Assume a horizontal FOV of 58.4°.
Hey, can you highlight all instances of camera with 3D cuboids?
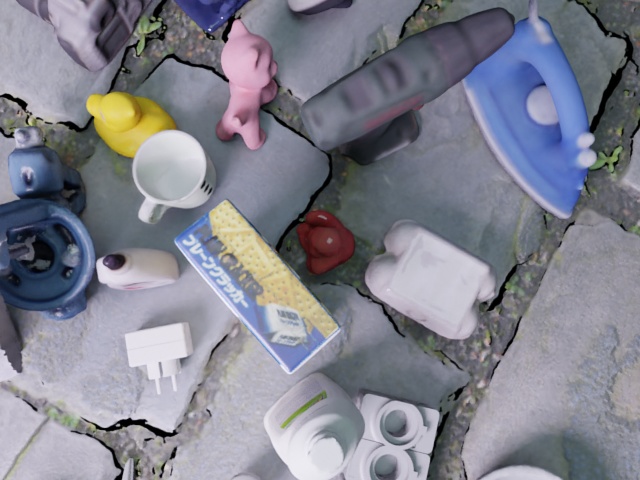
[{"bbox_3d":[-0.296,-0.304,0.690,0.137,0.100,0.143,32,82,1],"label":"camera"}]

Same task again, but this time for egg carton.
[{"bbox_3d":[0.134,0.048,0.691,0.150,0.069,0.107,29,82,0],"label":"egg carton"}]

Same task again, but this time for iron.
[{"bbox_3d":[0.275,-0.155,0.691,0.118,0.141,0.258,-23,85,-6],"label":"iron"}]

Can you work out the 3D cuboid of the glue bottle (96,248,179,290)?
[{"bbox_3d":[-0.204,0.030,0.617,0.078,0.173,0.037,-12,83,-5],"label":"glue bottle"}]

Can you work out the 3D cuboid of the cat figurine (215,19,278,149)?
[{"bbox_3d":[-0.088,-0.186,0.681,0.067,0.117,0.128,11,82,-2],"label":"cat figurine"}]

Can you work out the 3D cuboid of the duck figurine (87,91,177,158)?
[{"bbox_3d":[-0.226,-0.144,0.682,0.104,0.086,0.077,20,82,-1],"label":"duck figurine"}]

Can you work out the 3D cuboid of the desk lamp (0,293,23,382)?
[{"bbox_3d":[-0.385,0.109,0.573,0.203,0.213,0.118,-22,84,-6],"label":"desk lamp"}]

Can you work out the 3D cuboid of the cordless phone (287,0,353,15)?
[{"bbox_3d":[0.003,-0.371,0.677,0.094,0.185,0.147,-6,83,-4],"label":"cordless phone"}]

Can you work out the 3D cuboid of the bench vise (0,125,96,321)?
[{"bbox_3d":[-0.315,-0.019,0.592,0.121,0.219,0.207,-26,85,-7],"label":"bench vise"}]

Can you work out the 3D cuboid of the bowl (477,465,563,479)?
[{"bbox_3d":[0.220,0.337,0.658,0.167,0.074,0.167,1,83,-4],"label":"bowl"}]

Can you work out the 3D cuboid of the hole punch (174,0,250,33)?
[{"bbox_3d":[-0.140,-0.337,0.710,0.101,0.091,0.108,-44,87,-8],"label":"hole punch"}]

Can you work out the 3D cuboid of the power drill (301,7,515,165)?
[{"bbox_3d":[0.086,-0.160,0.644,0.230,0.208,0.075,-28,85,-7],"label":"power drill"}]

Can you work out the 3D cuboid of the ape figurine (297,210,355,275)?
[{"bbox_3d":[0.006,0.002,0.676,0.076,0.092,0.078,18,82,-1],"label":"ape figurine"}]
